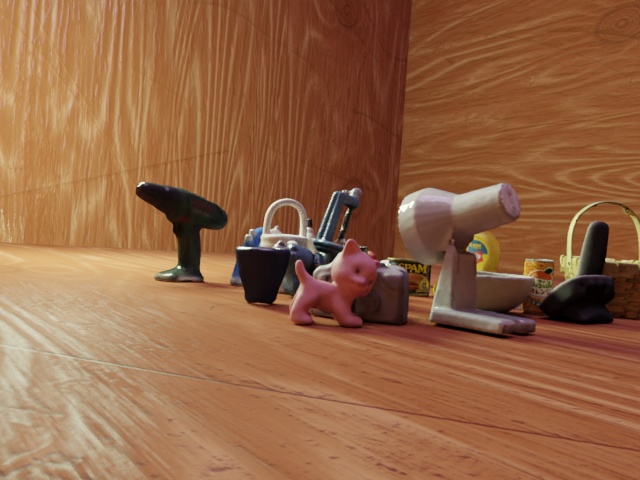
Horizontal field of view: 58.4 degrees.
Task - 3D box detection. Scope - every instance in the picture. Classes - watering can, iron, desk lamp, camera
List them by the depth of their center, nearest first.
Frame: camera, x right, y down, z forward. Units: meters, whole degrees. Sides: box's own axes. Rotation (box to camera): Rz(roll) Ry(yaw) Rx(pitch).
[{"bbox_3d":[0.218,0.022,0.861,0.118,0.213,0.202,4,0,-43],"label":"desk lamp"},{"bbox_3d":[0.072,0.068,0.884,0.143,0.101,0.137,4,0,17],"label":"camera"},{"bbox_3d":[-0.080,0.010,1.203,0.101,0.194,0.172,4,0,-41],"label":"watering can"},{"bbox_3d":[-0.143,0.032,1.358,0.118,0.141,0.259,4,0,14],"label":"iron"}]

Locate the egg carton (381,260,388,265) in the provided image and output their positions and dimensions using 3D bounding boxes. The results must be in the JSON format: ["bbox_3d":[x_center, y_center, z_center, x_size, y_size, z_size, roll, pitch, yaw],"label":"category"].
[{"bbox_3d":[0.237,0.095,1.659,0.150,0.069,0.107,4,0,1],"label":"egg carton"}]

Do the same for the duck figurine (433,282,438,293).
[{"bbox_3d":[0.314,0.093,1.374,0.077,0.086,0.105,4,0,40],"label":"duck figurine"}]

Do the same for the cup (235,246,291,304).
[{"bbox_3d":[-0.100,0.059,0.972,0.092,0.095,0.117,4,0,-10],"label":"cup"}]

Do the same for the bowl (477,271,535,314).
[{"bbox_3d":[0.311,0.098,1.068,0.167,0.075,0.167,4,0,0],"label":"bowl"}]

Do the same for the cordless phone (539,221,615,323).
[{"bbox_3d":[0.475,0.055,1.043,0.148,0.185,0.093,4,0,-41],"label":"cordless phone"}]

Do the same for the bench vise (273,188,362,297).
[{"bbox_3d":[0.018,0.004,1.088,0.208,0.220,0.121,4,0,-43],"label":"bench vise"}]

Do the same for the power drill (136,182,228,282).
[{"bbox_3d":[-0.308,-0.013,1.266,0.075,0.208,0.230,4,0,40],"label":"power drill"}]

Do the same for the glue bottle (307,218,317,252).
[{"bbox_3d":[-0.033,0.024,1.643,0.078,0.173,0.037,4,0,7],"label":"glue bottle"}]

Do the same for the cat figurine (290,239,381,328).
[{"bbox_3d":[0.024,0.056,0.783,0.128,0.118,0.067,4,0,-9],"label":"cat figurine"}]

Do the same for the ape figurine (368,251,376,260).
[{"bbox_3d":[0.132,0.077,1.562,0.076,0.092,0.078,4,0,19],"label":"ape figurine"}]
